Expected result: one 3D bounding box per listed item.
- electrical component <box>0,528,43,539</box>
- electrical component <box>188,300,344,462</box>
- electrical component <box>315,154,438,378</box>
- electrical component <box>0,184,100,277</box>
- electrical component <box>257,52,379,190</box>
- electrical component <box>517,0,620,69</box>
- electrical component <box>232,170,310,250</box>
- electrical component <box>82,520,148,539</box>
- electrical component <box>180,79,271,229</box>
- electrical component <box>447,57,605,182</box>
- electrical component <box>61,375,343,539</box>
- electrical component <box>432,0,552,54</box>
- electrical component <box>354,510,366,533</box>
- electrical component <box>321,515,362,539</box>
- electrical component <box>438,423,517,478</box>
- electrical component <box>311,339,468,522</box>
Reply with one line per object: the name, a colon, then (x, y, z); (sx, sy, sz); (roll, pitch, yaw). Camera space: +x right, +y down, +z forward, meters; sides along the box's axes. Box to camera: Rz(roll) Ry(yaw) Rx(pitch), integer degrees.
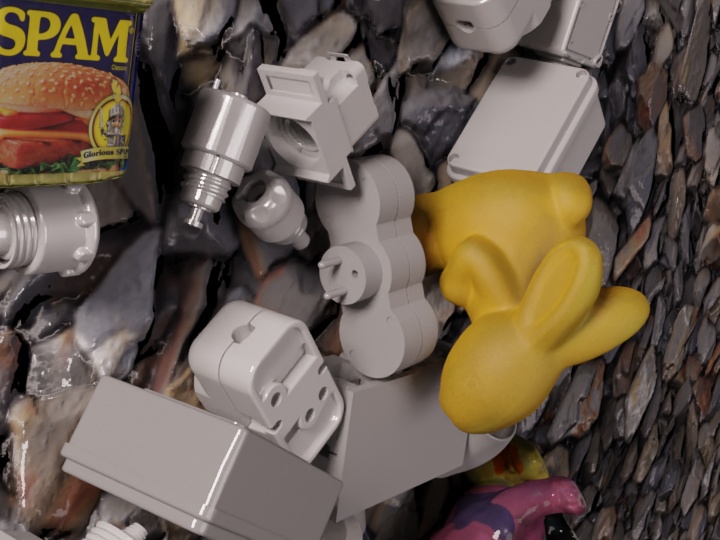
electrical component: (-0.186, 0.162, 0.505); (0.057, 0.058, 0.078); (27, 82, -57)
electrical component: (-0.057, 0.066, 0.636); (0.053, 0.059, 0.095); (-51, 139, -28)
electrical component: (0.000, 0.000, 0.670); (0.074, 0.052, 0.138); (-17, 98, -50)
electrical component: (-0.153, -0.019, 0.486); (0.062, 0.048, 0.048); (-9, 111, -45)
electrical component: (-0.024, -0.091, 0.633); (0.063, 0.042, 0.081); (-51, 140, -32)
electrical component: (0.154, -0.197, 0.818); (0.062, 0.061, 0.096); (1, 109, -53)
electrical component: (-0.048, -0.031, 0.631); (0.035, 0.035, 0.061); (-62, 146, -15)
electrical component: (-0.144, 0.169, 0.575); (0.081, 0.043, 0.043); (-49, 138, -30)
electrical component: (-0.077, -0.060, 0.574); (0.040, 0.040, 0.078); (25, 83, -54)
electrical component: (0.124, -0.096, 0.799); (0.113, 0.078, 0.057); (-59, 145, -19)
electrical component: (-0.083, 0.109, 0.578); (0.109, 0.109, 0.056); (42, 67, -52)
electrical component: (0.096, -0.198, 0.739); (0.095, 0.054, 0.059); (-60, 143, -18)
electrical component: (-0.016, 0.180, 0.756); (0.040, 0.040, 0.078); (-31, 128, -44)
electrical component: (-0.038, 0.189, 0.696); (0.080, 0.080, 0.051); (-33, 134, -43)
electrical component: (0.077, 0.110, 0.833); (0.043, 0.077, 0.079); (13, 53, -32)
electrical component: (0.012, 0.102, 0.742); (0.150, 0.062, 0.089); (-9, 111, -52)
